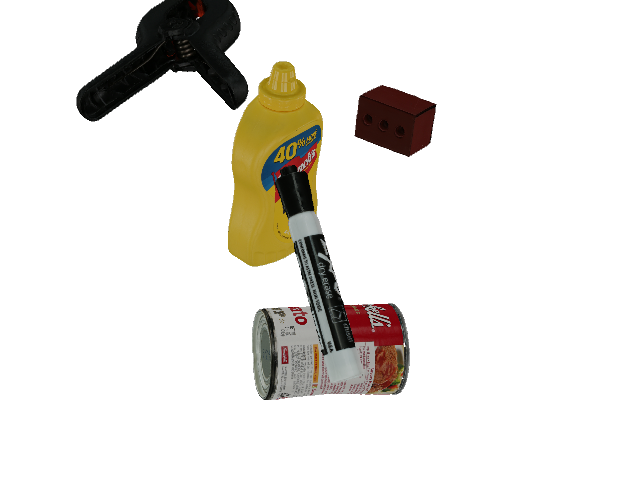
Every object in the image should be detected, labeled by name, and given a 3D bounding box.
[{"bbox_3d":[-0.002,0.017,0.579,0.020,0.121,0.020,-15,-11,-3],"label":"marker"},{"bbox_3d":[0.086,-0.139,1.231,0.078,0.053,0.051,23,34,28],"label":"foam brick"},{"bbox_3d":[-0.039,-0.073,0.959,0.058,0.192,0.096,32,46,29],"label":"mustard bottle"},{"bbox_3d":[-0.093,-0.140,0.777,0.120,0.039,0.171,7,43,13],"label":"clamp"},{"bbox_3d":[0.006,0.081,0.781,0.102,0.068,0.069,-1,0,-16],"label":"soup can"}]
